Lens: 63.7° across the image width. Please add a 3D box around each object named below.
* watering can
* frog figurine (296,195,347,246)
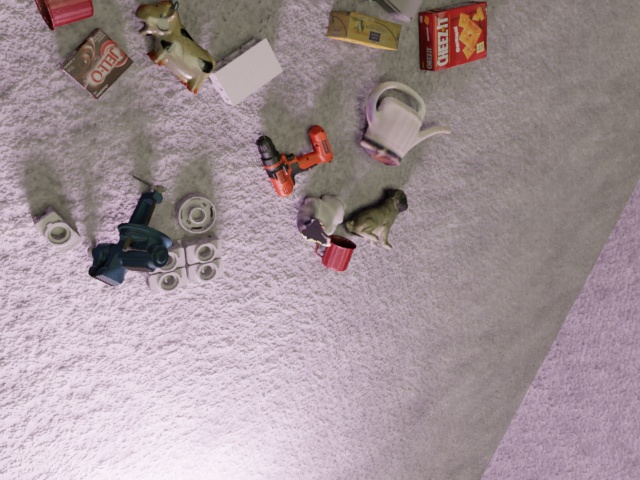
[{"bbox_3d":[0.248,-0.317,1.512,0.344,0.105,0.223,24,96,-38],"label":"watering can"},{"bbox_3d":[0.004,-0.074,1.469,0.135,0.122,0.163,50,43,-29],"label":"frog figurine"}]
